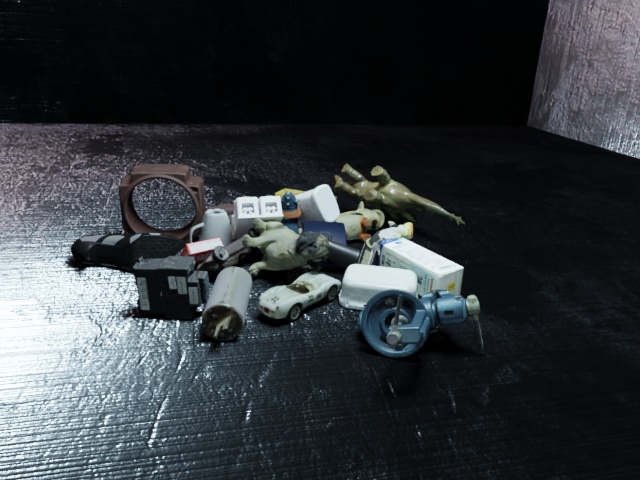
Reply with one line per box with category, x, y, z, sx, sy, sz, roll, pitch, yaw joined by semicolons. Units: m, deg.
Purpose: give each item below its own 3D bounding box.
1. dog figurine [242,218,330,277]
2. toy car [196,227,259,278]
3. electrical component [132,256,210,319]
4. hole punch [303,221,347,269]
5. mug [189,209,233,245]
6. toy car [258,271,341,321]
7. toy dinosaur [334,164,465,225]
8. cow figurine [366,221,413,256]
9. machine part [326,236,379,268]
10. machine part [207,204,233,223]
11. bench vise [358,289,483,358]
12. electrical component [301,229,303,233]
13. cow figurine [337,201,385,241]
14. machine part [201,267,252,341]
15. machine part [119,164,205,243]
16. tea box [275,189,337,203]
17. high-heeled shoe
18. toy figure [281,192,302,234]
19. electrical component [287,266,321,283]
dog figurine;-0.056;0.010;1.212;0.191;0.121;0.172;-4;32;17
toy car;-0.203;0.033;1.238;0.053;0.089;0.202;52;33;1
electrical component;-0.282;0.092;1.033;0.134;0.114;0.058;3;25;0
hole punch;0.010;0.013;1.310;0.142;0.092;0.116;4;25;-7
mug;-0.270;-0.021;1.336;0.109;0.107;0.081;-3;20;-20
toy car;-0.038;0.109;1.094;0.074;0.056;0.202;19;27;36
toy dinosaur;0.200;-0.126;1.553;0.198;0.105;0.472;30;-2;-40
cow figurine;0.185;-0.003;1.401;0.098;0.068;0.167;6;20;24
machine part;0.064;0.035;1.248;0.139;0.084;0.039;18;-18;-3
machine part;-0.237;-0.056;1.500;0.179;0.056;0.179;3;20;-1
bench vise;0.164;0.142;0.918;0.224;0.128;0.240;1;2;16
electrical component;-0.003;-0.004;1.377;0.094;0.063;0.021;8;32;-4
cow figurine;0.090;-0.045;1.475;0.195;0.085;0.127;-11;27;-22
machine part;-0.176;0.118;1.030;0.079;0.079;0.243;1;21;-3
machine part;-0.396;-0.087;1.359;0.201;0.201;0.087;0;25;-6
tea box;-0.042;-0.084;1.537;0.170;0.098;0.068;10;21;23
high-heeled shoe;-0.450;0.016;1.261;0.249;0.086;0.145;-6;17;-22
toy figure;-0.080;-0.053;1.373;0.064;0.154;0.058;-8;26;-22
electrical component;-0.036;0.067;1.218;0.078;0.045;0.102;4;21;1
